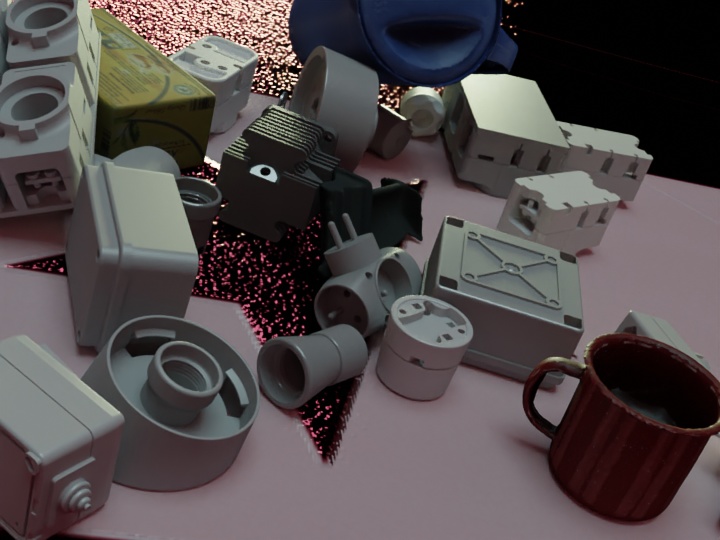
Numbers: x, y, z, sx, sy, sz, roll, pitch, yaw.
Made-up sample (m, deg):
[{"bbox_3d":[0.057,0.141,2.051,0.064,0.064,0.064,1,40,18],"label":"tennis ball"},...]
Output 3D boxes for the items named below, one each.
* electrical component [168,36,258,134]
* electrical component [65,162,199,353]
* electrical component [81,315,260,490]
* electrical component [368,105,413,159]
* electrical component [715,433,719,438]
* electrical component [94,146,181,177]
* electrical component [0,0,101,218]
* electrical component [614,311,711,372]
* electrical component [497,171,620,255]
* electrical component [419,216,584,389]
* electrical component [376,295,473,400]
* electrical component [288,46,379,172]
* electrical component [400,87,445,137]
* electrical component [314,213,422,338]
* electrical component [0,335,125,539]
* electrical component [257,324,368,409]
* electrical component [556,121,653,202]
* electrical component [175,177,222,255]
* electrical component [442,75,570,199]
[{"bbox_3d":[-0.132,-0.158,0.933,0.054,0.059,0.095,23,31,8],"label":"electrical component"},{"bbox_3d":[-0.145,-0.008,0.671,0.057,0.078,0.113,6,33,-25],"label":"electrical component"},{"bbox_3d":[-0.108,0.074,0.596,0.099,0.064,0.099,24,32,-16],"label":"electrical component"},{"bbox_3d":[0.012,-0.134,0.988,0.078,0.040,0.040,36,35,28],"label":"electrical component"},{"bbox_3d":[0.263,0.118,0.707,0.074,0.052,0.138,31,33,21],"label":"electrical component"},{"bbox_3d":[-0.178,-0.059,0.767,0.079,0.044,0.077,19,31,2],"label":"electrical component"},{"bbox_3d":[-0.243,-0.124,0.746,0.105,0.060,0.186,-8,49,-2],"label":"electrical component"},{"bbox_3d":[0.221,0.073,0.763,0.077,0.047,0.065,15,29,-29],"label":"electrical component"},{"bbox_3d":[0.167,-0.044,0.911,0.089,0.055,0.050,-10,41,-38],"label":"electrical component"},{"bbox_3d":[0.100,0.021,0.772,0.109,0.056,0.108,17,31,-2],"label":"electrical component"},{"bbox_3d":[0.040,0.051,0.701,0.055,0.047,0.055,13,31,-8],"label":"electrical component"},{"bbox_3d":[-0.020,-0.126,0.900,0.060,0.108,0.108,14,31,-19],"label":"electrical component"},{"bbox_3d":[0.060,-0.159,1.051,0.043,0.043,0.062,14,30,-7],"label":"electrical component"},{"bbox_3d":[0.000,0.000,0.740,0.044,0.079,0.077,-17,10,36],"label":"electrical component"},{"bbox_3d":[-0.159,0.085,0.530,0.096,0.061,0.061,33,34,23],"label":"electrical component"},{"bbox_3d":[-0.026,0.056,0.667,0.044,0.044,0.065,36,31,28],"label":"electrical component"},{"bbox_3d":[0.223,-0.100,1.028,0.089,0.055,0.050,8,32,-16],"label":"electrical component"},{"bbox_3d":[-0.121,-0.037,0.759,0.040,0.046,0.040,13,31,-8],"label":"electrical component"},{"bbox_3d":[0.132,-0.132,1.027,0.089,0.061,0.150,11,32,-12],"label":"electrical component"}]
